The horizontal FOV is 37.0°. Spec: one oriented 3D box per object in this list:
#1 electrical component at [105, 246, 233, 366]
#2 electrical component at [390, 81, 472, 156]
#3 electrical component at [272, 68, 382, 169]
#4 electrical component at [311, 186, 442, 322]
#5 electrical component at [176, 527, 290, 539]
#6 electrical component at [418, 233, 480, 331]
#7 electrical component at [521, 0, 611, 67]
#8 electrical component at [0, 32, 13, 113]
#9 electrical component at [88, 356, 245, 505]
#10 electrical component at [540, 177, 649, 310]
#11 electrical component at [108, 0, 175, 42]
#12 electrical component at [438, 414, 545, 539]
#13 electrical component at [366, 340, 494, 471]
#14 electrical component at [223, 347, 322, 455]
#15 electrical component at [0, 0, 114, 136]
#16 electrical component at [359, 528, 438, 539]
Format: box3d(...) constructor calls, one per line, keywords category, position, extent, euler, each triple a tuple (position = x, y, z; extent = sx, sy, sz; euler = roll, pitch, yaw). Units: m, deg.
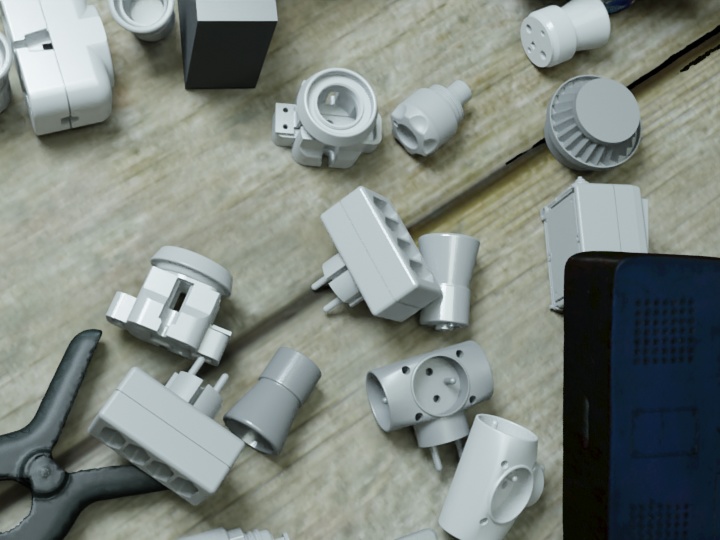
box3d(category="electrical component", position=(-0.118, 0.021, 0.704), extent=(0.078, 0.058, 0.057), euler=(23, 73, -3))
box3d(category="electrical component", position=(0.056, -0.116, 0.792), extent=(0.062, 0.043, 0.043), euler=(-41, 88, -21))
box3d(category="electrical component", position=(-0.020, -0.108, 0.764), extent=(0.078, 0.057, 0.058), euler=(3, 74, -13))
box3d(category="electrical component", position=(0.000, 0.000, 0.742), extent=(0.076, 0.047, 0.083), euler=(-35, 69, 17))
box3d(category="electrical component", position=(-0.083, 0.182, 0.678), extent=(0.078, 0.040, 0.040), euler=(-12, 78, -17))
box3d(category="electrical component", position=(0.061, 0.010, 0.761), extent=(0.044, 0.044, 0.065), euler=(7, 79, -12))
box3d(category="electrical component", position=(0.159, -0.186, 0.836), extent=(0.055, 0.045, 0.045), euler=(-24, 82, -18))
box3d(category="electrical component", position=(-0.250, -0.128, 0.708), extent=(0.044, 0.065, 0.044), euler=(4, 74, -13))
box3d(category="electrical component", position=(-0.110, 0.089, 0.667), extent=(0.083, 0.047, 0.075), euler=(36, 60, -6))
box3d(category="electrical component", position=(0.174, -0.022, 0.786), extent=(0.061, 0.061, 0.096), euler=(1, 75, -14))
box3d(category="electrical component", position=(-0.148, -0.181, 0.747), extent=(0.044, 0.065, 0.044), euler=(0, 92, -5))
box3d(category="electrical component", position=(0.098, 0.142, 0.727), extent=(0.079, 0.044, 0.077), euler=(12, 100, -44))
box3d(category="electrical component", position=(0.052, 0.096, 0.733), extent=(0.077, 0.044, 0.079), euler=(-15, 88, -18))
box3d(category="electrical component", position=(-0.055, 0.084, 0.712), extent=(0.044, 0.044, 0.065), euler=(35, 65, -3))
box3d(category="electrical component", position=(-0.204, -0.146, 0.730), extent=(0.059, 0.053, 0.095), euler=(-16, 80, -17))
box3d(category="electrical component", position=(0.015, 0.221, 0.687), extent=(0.100, 0.048, 0.099), euler=(-15, 79, -17))
